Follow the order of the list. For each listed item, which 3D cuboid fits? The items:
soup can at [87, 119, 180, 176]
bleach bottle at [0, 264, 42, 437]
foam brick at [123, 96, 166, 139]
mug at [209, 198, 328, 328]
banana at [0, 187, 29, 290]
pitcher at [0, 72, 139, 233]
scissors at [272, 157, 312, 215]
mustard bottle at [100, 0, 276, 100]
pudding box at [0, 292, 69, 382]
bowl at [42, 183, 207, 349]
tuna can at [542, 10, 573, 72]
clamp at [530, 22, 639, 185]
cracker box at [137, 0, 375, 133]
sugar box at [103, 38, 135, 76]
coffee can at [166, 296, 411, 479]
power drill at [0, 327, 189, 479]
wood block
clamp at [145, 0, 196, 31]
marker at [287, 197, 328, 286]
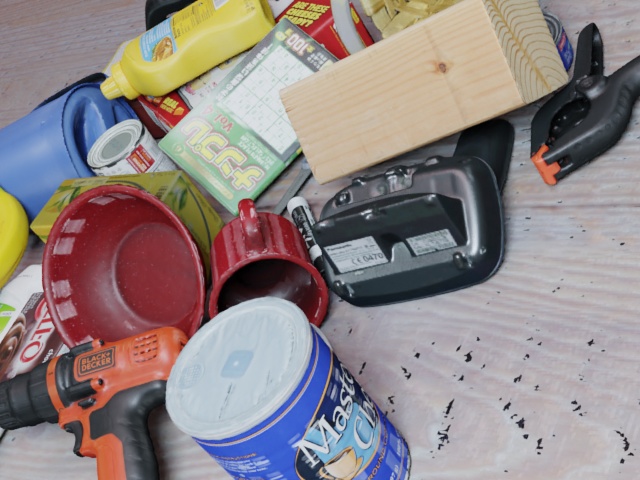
[{"bbox_3d":[-0.172,-0.061,1.051,0.069,0.102,0.068,-22,38,19],"label":"soup can"},{"bbox_3d":[-0.299,0.109,1.004,0.103,0.068,0.250,-3,45,38],"label":"bleach bottle"},{"bbox_3d":[-0.185,-0.159,1.215,0.053,0.051,0.078,-7,45,35],"label":"foam brick"},{"bbox_3d":[-0.048,0.020,0.849,0.093,0.117,0.081,-16,32,-1],"label":"mug"},{"bbox_3d":[-0.333,0.021,1.049,0.069,0.037,0.197,13,48,2],"label":"banana"},{"bbox_3d":[-0.313,-0.080,1.174,0.243,0.145,0.149,-17,9,30],"label":"pitcher"},{"bbox_3d":[0.011,-0.079,0.991,0.096,0.016,0.201,-7,46,35],"label":"scissors"},{"bbox_3d":[-0.140,-0.197,1.088,0.192,0.058,0.096,-28,39,10],"label":"mustard bottle"},{"bbox_3d":[-0.241,0.094,0.940,0.090,0.039,0.113,-9,44,37],"label":"pudding box"},{"bbox_3d":[-0.150,0.032,0.882,0.162,0.162,0.055,-16,0,27],"label":"bowl"},{"bbox_3d":[0.175,-0.159,0.926,0.086,0.033,0.086,-23,38,19],"label":"tuna can"},{"bbox_3d":[0.214,-0.116,0.844,0.171,0.039,0.120,-44,26,-12],"label":"clamp"},{"bbox_3d":[-0.069,-0.174,1.119,0.213,0.072,0.164,-41,37,-8],"label":"cracker box"},{"bbox_3d":[-0.177,-0.219,1.282,0.176,0.048,0.093,-7,43,31],"label":"sugar box"},{"bbox_3d":[-0.018,0.119,0.686,0.103,0.140,0.103,-23,38,19],"label":"coffee can"},{"bbox_3d":[-0.177,0.166,0.797,0.185,0.057,0.187,-20,55,18],"label":"power drill"},{"bbox_3d":[0.080,-0.125,0.868,0.207,0.091,0.090,-19,7,39],"label":"wood block"},{"bbox_3d":[-0.137,-0.290,1.291,0.210,0.164,0.036,-26,64,49],"label":"clamp"},{"bbox_3d":[-0.006,0.001,0.913,0.020,0.020,0.121,-33,36,6],"label":"marker"}]
